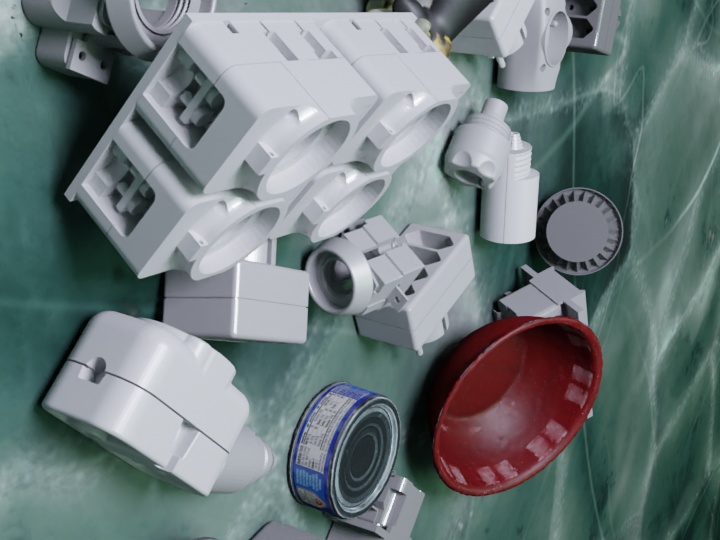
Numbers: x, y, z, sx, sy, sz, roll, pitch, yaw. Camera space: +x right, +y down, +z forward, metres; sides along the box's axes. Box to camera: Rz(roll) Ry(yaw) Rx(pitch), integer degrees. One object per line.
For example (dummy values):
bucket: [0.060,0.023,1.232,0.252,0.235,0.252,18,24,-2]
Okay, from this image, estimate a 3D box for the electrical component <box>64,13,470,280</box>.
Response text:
electrical component: [-0.032,-0.062,0.513,0.105,0.060,0.186,-47,166,31]

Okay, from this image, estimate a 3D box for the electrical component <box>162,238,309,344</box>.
electrical component: [-0.063,-0.002,0.560,0.066,0.047,0.076,12,79,-59]

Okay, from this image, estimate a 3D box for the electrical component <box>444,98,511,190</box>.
electrical component: [0.088,-0.093,0.770,0.043,0.043,0.062,46,61,-54]

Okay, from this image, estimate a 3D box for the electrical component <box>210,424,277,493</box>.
electrical component: [-0.072,0.103,0.591,0.078,0.040,0.040,23,82,-58]

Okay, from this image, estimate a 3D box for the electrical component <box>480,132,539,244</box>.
electrical component: [0.115,-0.065,0.823,0.043,0.043,0.081,-28,125,-51]

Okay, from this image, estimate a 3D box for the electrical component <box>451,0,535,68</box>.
electrical component: [0.092,-0.172,0.741,0.065,0.047,0.076,-63,146,-21]

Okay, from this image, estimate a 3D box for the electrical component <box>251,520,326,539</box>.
electrical component: [-0.039,0.211,0.667,0.061,0.062,0.096,-40,134,-44]

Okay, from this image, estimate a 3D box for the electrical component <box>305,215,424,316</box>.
electrical component: [0.000,0.000,0.655,0.055,0.066,0.048,-21,155,-45]

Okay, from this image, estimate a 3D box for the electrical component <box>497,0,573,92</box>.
electrical component: [0.136,-0.178,0.812,0.079,0.044,0.077,-26,123,-53]

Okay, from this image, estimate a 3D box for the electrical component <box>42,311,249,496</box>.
electrical component: [-0.098,0.062,0.520,0.059,0.054,0.095,-64,147,-19]

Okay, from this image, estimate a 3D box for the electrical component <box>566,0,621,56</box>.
electrical component: [0.191,-0.211,0.884,0.077,0.047,0.065,-2,104,-58]

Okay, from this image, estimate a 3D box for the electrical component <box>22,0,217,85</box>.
electrical component: [-0.098,-0.117,0.448,0.058,0.057,0.078,16,88,-59]

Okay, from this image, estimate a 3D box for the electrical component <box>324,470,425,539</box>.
electrical component: [0.013,0.174,0.757,0.081,0.042,0.063,50,56,-54]

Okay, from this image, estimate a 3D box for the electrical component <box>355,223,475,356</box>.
electrical component: [0.040,0.024,0.734,0.083,0.047,0.075,-49,139,-37]

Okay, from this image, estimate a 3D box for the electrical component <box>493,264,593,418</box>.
electrical component: [0.157,0.067,0.917,0.063,0.079,0.121,-26,129,-16]
